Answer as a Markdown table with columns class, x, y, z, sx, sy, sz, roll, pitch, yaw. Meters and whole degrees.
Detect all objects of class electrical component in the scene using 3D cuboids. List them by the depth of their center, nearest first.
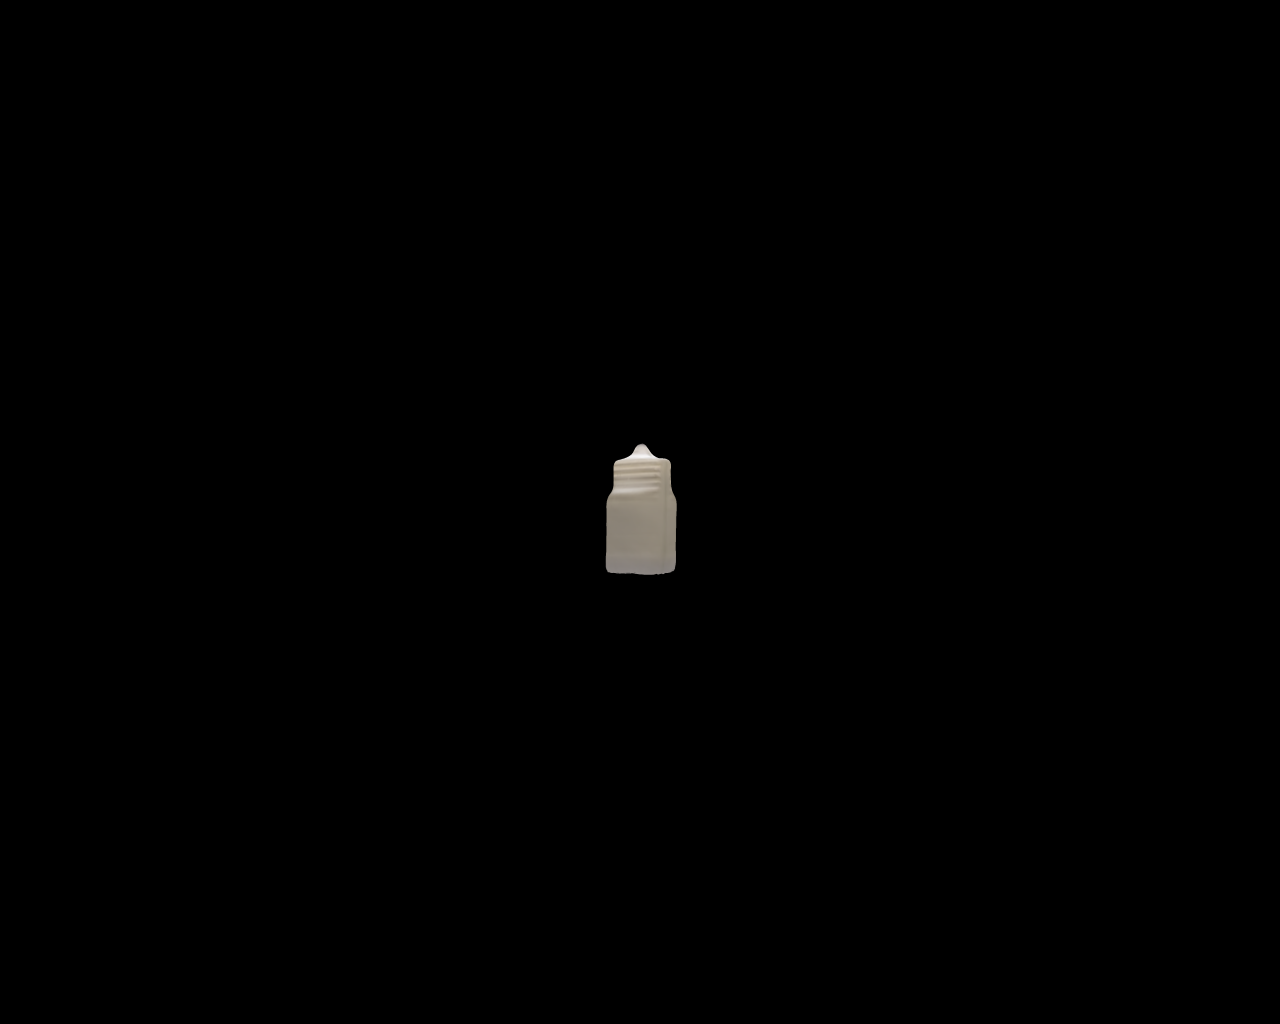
| class | x | y | z | sx | sy | sz | roll | pitch | yaw |
| --- | --- | --- | --- | --- | --- | --- | --- | --- | --- |
| electrical component | 0.001 | -0.003 | 0.650 | 0.043 | 0.081 | 0.043 | 0 | 0 | 0 |
